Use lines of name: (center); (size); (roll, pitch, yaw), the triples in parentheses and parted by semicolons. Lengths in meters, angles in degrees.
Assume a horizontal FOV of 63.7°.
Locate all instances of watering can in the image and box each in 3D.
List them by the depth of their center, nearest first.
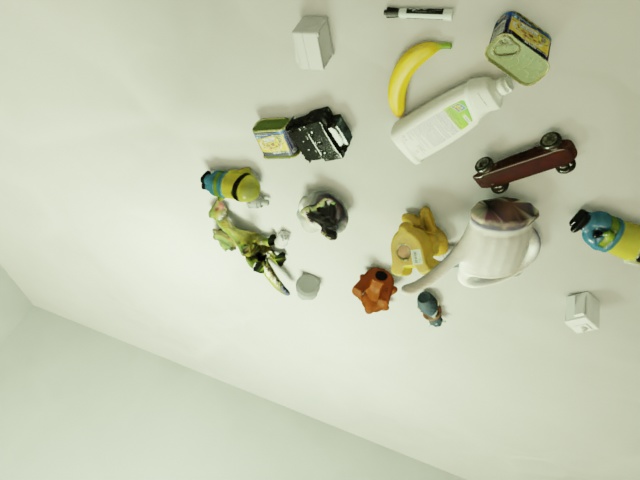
watering can: (0.350, 0.021, 1.138); (0.349, 0.106, 0.219); (-9, 125, -17)

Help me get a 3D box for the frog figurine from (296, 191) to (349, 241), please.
frog figurine: (0.004, -0.070, 1.381); (0.137, 0.122, 0.160); (21, -178, -9)

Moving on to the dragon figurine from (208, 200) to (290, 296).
dragon figurine: (-0.244, 0.029, 1.672); (0.245, 0.124, 0.401); (23, 148, 35)
